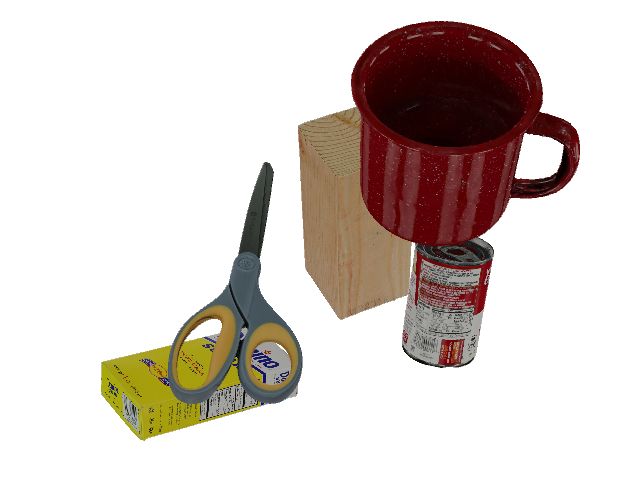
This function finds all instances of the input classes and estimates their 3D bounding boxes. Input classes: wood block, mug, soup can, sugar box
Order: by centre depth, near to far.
[{"bbox_3d":[0.073,-0.049,0.547,0.117,0.093,0.081,9,-37,8],"label":"mug"},{"bbox_3d":[0.109,0.051,0.925,0.068,0.102,0.068,5,23,-2],"label":"soup can"},{"bbox_3d":[-0.119,0.137,1.062,0.175,0.048,0.093,-14,32,-31],"label":"sugar box"},{"bbox_3d":[0.038,-0.028,1.114,0.090,0.206,0.091,-19,47,-17],"label":"wood block"}]

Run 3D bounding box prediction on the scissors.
[{"bbox_3d":[-0.036,0.031,0.733,0.096,0.201,0.016,20,-34,11],"label":"scissors"}]
